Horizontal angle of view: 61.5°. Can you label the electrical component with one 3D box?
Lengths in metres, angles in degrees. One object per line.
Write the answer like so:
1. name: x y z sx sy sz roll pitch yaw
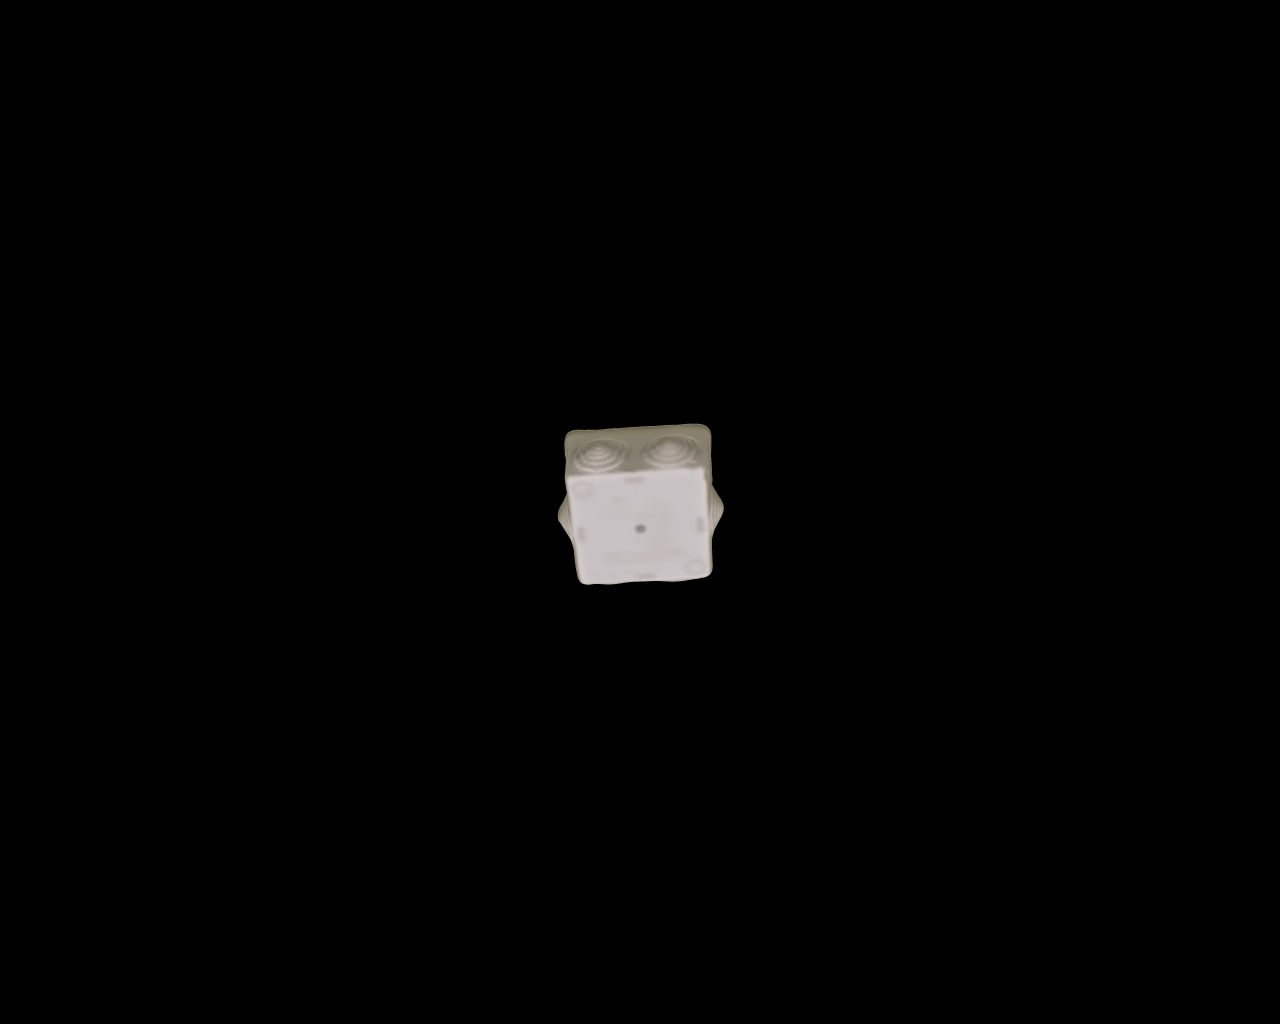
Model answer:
1. electrical component: 0.001 -0.003 0.650 0.100 0.099 0.048 -3 35 2
